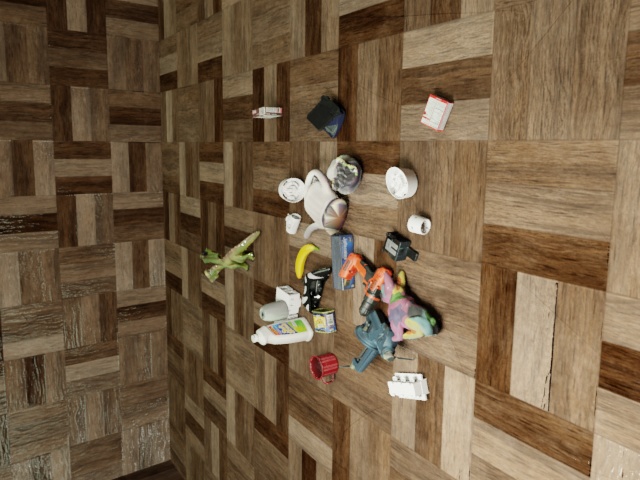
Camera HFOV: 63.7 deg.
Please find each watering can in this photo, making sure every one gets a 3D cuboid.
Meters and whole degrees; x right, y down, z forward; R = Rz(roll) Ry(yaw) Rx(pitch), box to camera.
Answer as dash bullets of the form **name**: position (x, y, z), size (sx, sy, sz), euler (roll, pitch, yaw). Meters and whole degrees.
- **watering can**: position (0.006, -0.098, 1.942), size (0.228, 0.105, 0.339), euler (45, 143, 41)

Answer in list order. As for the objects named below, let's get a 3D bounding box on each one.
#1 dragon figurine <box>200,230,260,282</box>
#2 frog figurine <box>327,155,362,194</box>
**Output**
- **dragon figurine**: position (-0.457, 0.076, 2.503), size (0.401, 0.243, 0.125), euler (-59, 44, 43)
- **frog figurine**: position (0.087, -0.232, 1.827), size (0.160, 0.122, 0.137), euler (-84, -18, -84)
